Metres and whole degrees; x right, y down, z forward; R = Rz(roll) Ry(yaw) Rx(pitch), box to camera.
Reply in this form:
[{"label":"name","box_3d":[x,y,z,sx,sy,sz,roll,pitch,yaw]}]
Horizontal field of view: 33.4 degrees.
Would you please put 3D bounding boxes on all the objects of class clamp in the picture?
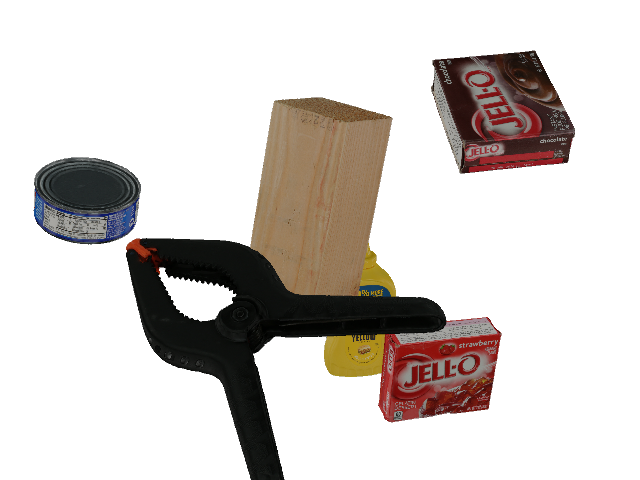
[{"label":"clamp","box_3d":[-0.037,0.052,0.678,0.210,0.164,0.036,38,-23,29]}]

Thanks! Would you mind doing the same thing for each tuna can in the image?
[{"label":"tuna can","box_3d":[-0.192,-0.033,0.878,0.086,0.034,0.086,8,32,-6]}]

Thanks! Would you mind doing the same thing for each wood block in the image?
[{"label":"wood block","box_3d":[-0.005,-0.032,1.073,0.090,0.206,0.090,20,19,29]}]

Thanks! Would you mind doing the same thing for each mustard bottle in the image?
[{"label":"mustard bottle","box_3d":[0.054,0.088,1.443,0.096,0.192,0.058,-4,22,-9]}]

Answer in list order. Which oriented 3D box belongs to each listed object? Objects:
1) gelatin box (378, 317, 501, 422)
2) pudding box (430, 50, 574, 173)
[{"label":"gelatin box","box_3d":[0.092,0.101,0.837,0.089,0.073,0.030,-4,29,-15]},{"label":"pudding box","box_3d":[0.144,-0.106,0.865,0.090,0.039,0.113,-6,43,-6]}]
